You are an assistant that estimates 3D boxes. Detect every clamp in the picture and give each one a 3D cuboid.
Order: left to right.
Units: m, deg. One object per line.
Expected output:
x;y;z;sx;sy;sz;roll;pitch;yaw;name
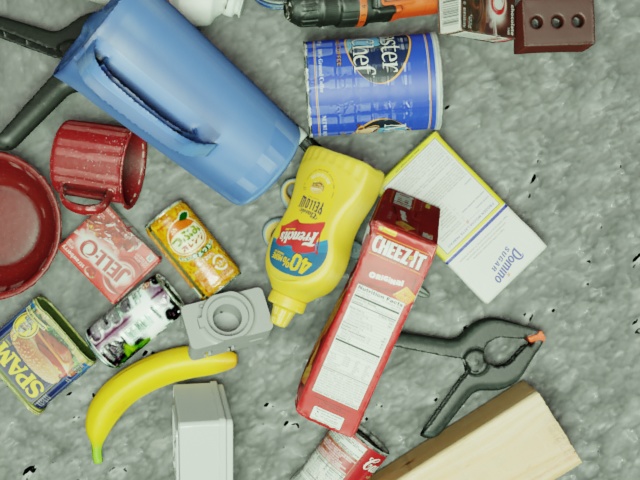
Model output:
-0.270;-0.184;1.152;0.210;0.036;0.164;-9;76;-5;clamp
0.158;0.126;1.164;0.171;0.039;0.120;-30;95;-5;clamp

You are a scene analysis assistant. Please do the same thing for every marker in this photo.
-0.042;-0.131;1.171;0.121;0.020;0.020;42;91;0;marker

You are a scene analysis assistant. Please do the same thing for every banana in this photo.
-0.187;0.162;1.173;0.198;0.037;0.069;-35;109;2;banana

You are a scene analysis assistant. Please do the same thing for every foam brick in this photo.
0.251;-0.231;1.149;0.078;0.051;0.053;-2;91;1;foam brick

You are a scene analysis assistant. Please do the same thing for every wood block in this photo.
0.161;0.246;1.140;0.206;0.091;0.090;-32;90;2;wood block

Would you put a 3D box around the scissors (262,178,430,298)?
0.019;0.019;1.175;0.096;0.016;0.202;-43;90;3;scissors

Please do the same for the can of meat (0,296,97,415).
-0.306;0.124;1.161;0.084;0.057;0.102;-41;91;-1;can of meat

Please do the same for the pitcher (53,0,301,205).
-0.140;-0.141;1.084;0.242;0.145;0.149;39;68;-19;pitcher

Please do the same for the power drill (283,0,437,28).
0.038;-0.320;1.130;0.184;0.057;0.187;-10;93;-19;power drill

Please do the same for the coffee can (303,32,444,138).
0.055;-0.163;1.127;0.140;0.103;0.103;-4;91;1;coffee can

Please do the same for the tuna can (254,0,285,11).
-0.044;-0.295;1.160;0.086;0.034;0.086;0;91;1;tuna can

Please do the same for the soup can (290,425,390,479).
0.017;0.249;1.154;0.068;0.068;0.102;39;92;0;soup can

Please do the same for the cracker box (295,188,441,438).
0.049;0.068;1.079;0.072;0.164;0.214;22;106;1;cracker box

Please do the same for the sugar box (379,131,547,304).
0.151;-0.025;1.158;0.093;0.048;0.176;-44;94;3;sugar box

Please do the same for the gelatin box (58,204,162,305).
-0.229;0.015;1.170;0.073;0.030;0.089;-43;90;2;gelatin box

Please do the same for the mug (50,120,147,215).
-0.239;-0.074;1.133;0.081;0.093;0.117;8;55;5;mug

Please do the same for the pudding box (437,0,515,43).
0.167;-0.271;1.133;0.089;0.039;0.113;-2;94;-40;pudding box

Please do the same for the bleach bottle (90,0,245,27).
-0.201;-0.298;1.149;0.251;0.068;0.102;16;91;-2;bleach bottle

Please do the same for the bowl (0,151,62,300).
-0.354;-0.015;1.159;0.162;0.055;0.162;0;91;1;bowl

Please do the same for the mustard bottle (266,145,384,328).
-0.008;0.001;1.123;0.096;0.058;0.191;23;91;40;mustard bottle
